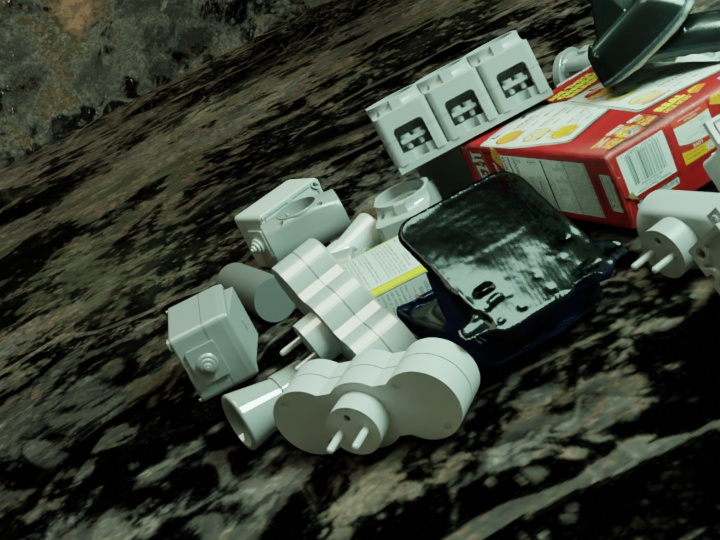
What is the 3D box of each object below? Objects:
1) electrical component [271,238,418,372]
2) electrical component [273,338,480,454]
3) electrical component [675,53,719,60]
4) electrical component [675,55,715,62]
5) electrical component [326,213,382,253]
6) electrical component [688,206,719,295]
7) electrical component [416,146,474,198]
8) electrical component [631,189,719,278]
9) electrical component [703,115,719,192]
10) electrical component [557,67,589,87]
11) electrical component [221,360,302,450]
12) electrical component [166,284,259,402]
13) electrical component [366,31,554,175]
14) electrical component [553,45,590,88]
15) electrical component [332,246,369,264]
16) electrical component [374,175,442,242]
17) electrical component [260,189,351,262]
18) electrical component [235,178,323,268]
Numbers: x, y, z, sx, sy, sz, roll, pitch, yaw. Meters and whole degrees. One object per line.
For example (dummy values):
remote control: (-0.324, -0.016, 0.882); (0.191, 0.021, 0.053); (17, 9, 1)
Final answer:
electrical component: (-0.023, 0.043, 0.763); (0.074, 0.052, 0.138); (-39, 54, -10)
electrical component: (0.003, 0.091, 0.679); (0.138, 0.052, 0.073); (-13, 24, 32)
electrical component: (0.317, -0.203, 1.015); (0.045, 0.055, 0.045); (-23, 20, 9)
electrical component: (0.316, -0.171, 0.962); (0.044, 0.044, 0.065); (-32, 26, -15)
electrical component: (-0.009, -0.015, 0.972); (0.065, 0.044, 0.044); (-39, 23, -20)
electrical component: (0.239, -0.013, 0.647); (0.055, 0.066, 0.048); (-26, -17, -21)
electrical component: (0.122, -0.124, 1.057); (0.109, 0.056, 0.108); (-12, 24, 34)
electrical component: (0.213, -0.020, 0.709); (0.079, 0.044, 0.077); (-35, 21, -21)
electrical component: (0.303, -0.091, 0.735); (0.121, 0.078, 0.063); (-28, -8, -6)
electrical component: (0.223, -0.167, 1.046); (0.047, 0.055, 0.055); (-25, 20, 14)
electrical component: (-0.060, 0.093, 0.767); (0.065, 0.044, 0.044); (-29, 20, -22)
electrical component: (-0.119, 0.059, 0.889); (0.061, 0.061, 0.096); (-27, 20, -1)
electrical component: (0.086, -0.152, 0.973); (0.150, 0.061, 0.089); (-28, 11, 3)
electrical component: (0.238, -0.204, 1.113); (0.057, 0.058, 0.078); (-1, 32, 44)
electrical component: (0.000, 0.000, 0.918); (0.062, 0.043, 0.043); (-18, 21, 18)
electrical component: (0.047, -0.045, 0.953); (0.050, 0.055, 0.089); (-21, 21, 14)
electrical component: (-0.055, -0.045, 1.025); (0.077, 0.044, 0.079); (-28, 21, -4)
electrical component: (-0.081, -0.045, 1.098); (0.096, 0.061, 0.061); (-38, 24, -30)
